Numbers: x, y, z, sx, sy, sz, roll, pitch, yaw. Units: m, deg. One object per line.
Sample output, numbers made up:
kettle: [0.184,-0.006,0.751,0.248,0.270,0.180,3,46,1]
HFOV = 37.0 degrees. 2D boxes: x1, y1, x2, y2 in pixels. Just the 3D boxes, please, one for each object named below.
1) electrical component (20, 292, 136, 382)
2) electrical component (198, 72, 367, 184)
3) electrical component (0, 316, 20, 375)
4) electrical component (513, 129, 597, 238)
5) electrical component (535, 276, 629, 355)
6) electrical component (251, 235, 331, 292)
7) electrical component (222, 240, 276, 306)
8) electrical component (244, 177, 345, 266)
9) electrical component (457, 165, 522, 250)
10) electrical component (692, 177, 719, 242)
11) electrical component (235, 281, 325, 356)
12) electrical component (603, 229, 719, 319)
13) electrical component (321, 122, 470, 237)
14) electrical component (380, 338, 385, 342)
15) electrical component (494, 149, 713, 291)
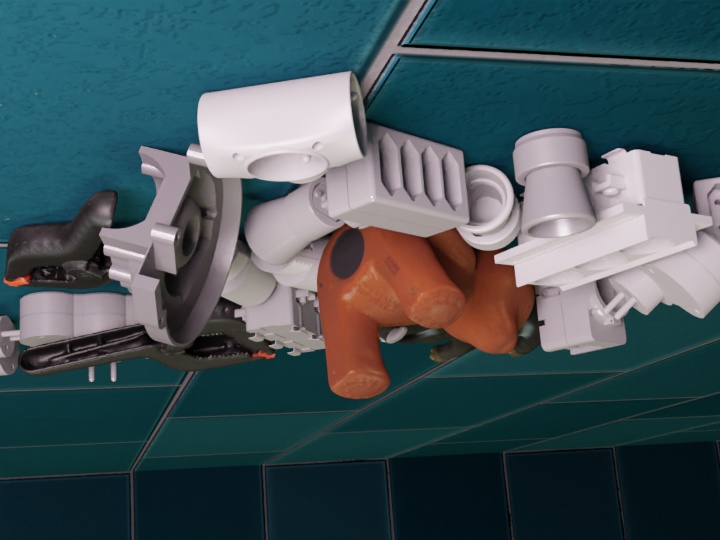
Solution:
electrical component: [-0.225,0.061,0.939,0.138,0.073,0.052,2,164,-21]
electrical component: [-0.034,-0.068,0.557,0.077,0.044,0.079,-7,165,10]
electrical component: [-0.328,0.059,0.946,0.074,0.052,0.138,-5,165,4]
electrical component: [0.116,-0.051,0.642,0.045,0.055,0.045,-4,165,-1]
electrical component: [0.177,0.017,0.854,0.050,0.089,0.056,10,160,-43]
electrical component: [-0.043,-0.008,0.786,0.043,0.043,0.081,-16,161,38]
electrical component: [-0.097,-0.002,0.795,0.043,0.043,0.081,-9,165,17]
electrical component: [-0.039,-0.034,0.697,0.044,0.044,0.065,9,155,-42]
electrical component: [0.081,-0.039,0.700,0.045,0.045,0.055,-8,165,14]
electrical component: [0.273,-0.035,0.765,0.066,0.047,0.077,-7,166,13]
electrical component: [-0.054,0.031,0.894,0.079,0.063,0.121,-9,165,17]
electrical component: [0.202,0.006,0.759,0.073,0.052,0.138,-45,-165,-2]
electrical component: [0.009,-0.047,0.644,0.083,0.047,0.076,10,160,-43]
electrical component: [0.007,0.041,0.992,0.062,0.048,0.048,6,164,-12]
electrical component: [0.157,-0.032,0.712,0.079,0.063,0.121,5,163,-32]
